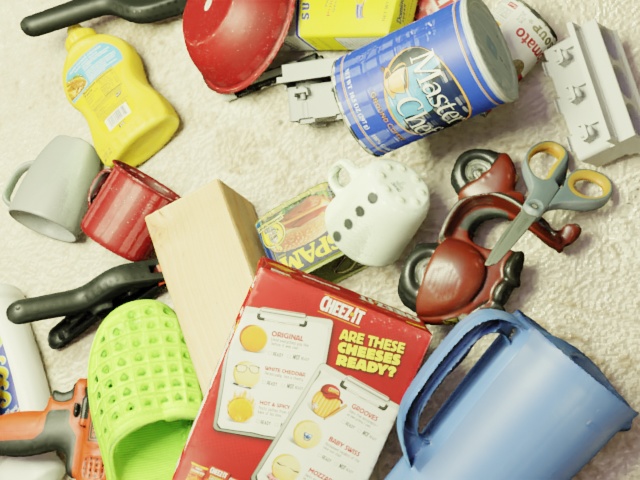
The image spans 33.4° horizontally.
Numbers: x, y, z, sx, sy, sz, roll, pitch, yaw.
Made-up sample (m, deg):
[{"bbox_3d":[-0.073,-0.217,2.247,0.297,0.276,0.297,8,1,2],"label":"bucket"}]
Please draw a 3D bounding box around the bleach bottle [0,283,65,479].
[{"bbox_3d":[-0.330,0.177,1.153,0.103,0.068,0.251,-32,69,11],"label":"bleach bottle"}]

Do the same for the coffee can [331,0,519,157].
[{"bbox_3d":[0.096,-0.148,0.974,0.140,0.102,0.103,-22,68,27],"label":"coffee can"}]

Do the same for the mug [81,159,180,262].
[{"bbox_3d":[-0.210,-0.034,1.149,0.117,0.093,0.081,35,95,32],"label":"mug"}]

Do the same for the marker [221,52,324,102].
[{"bbox_3d":[-0.052,-0.178,1.160,0.121,0.020,0.020,-16,70,17],"label":"marker"}]

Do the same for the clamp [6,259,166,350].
[{"bbox_3d":[-0.237,0.068,1.137,0.171,0.120,0.039,-18,73,-6],"label":"clamp"}]

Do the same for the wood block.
[{"bbox_3d":[-0.090,0.058,1.073,0.091,0.090,0.206,-27,67,13],"label":"wood block"}]

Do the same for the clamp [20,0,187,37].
[{"bbox_3d":[-0.233,-0.282,1.230,0.210,0.036,0.164,13,55,20],"label":"clamp"}]

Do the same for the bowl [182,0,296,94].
[{"bbox_3d":[-0.098,-0.241,1.142,0.162,0.055,0.162,-23,58,41],"label":"bowl"}]

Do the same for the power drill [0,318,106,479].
[{"bbox_3d":[-0.277,0.159,1.085,0.188,0.057,0.184,2,74,12],"label":"power drill"}]

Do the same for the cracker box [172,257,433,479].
[{"bbox_3d":[-0.018,0.144,0.955,0.164,0.072,0.214,22,98,-6],"label":"cracker box"}]

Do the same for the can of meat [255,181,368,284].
[{"bbox_3d":[-0.007,0.001,1.074,0.102,0.057,0.084,-28,65,12],"label":"can of meat"}]

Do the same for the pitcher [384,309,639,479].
[{"bbox_3d":[0.139,0.183,0.922,0.149,0.144,0.243,43,97,24],"label":"pitcher"}]

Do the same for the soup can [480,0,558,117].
[{"bbox_3d":[0.173,-0.180,1.045,0.102,0.068,0.068,-46,65,4],"label":"soup can"}]

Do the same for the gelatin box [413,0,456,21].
[{"bbox_3d":[0.124,-0.233,1.099,0.073,0.030,0.089,-23,69,15],"label":"gelatin box"}]

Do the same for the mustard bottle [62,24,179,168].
[{"bbox_3d":[-0.241,-0.176,1.214,0.096,0.058,0.192,-40,65,14],"label":"mustard bottle"}]

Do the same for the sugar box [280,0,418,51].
[{"bbox_3d":[0.017,-0.248,1.119,0.176,0.048,0.093,7,78,34],"label":"sugar box"}]

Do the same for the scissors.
[{"bbox_3d":[0.209,-0.024,0.953,0.096,0.016,0.201,20,42,4],"label":"scissors"}]
